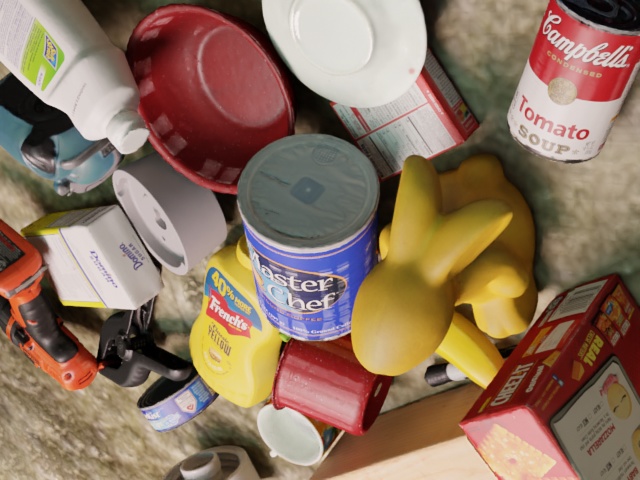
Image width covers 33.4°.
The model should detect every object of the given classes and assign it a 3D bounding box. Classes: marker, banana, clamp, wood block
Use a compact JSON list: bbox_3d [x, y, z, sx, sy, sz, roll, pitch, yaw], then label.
[{"bbox_3d":[0.134,0.103,0.879,0.121,0.020,0.020,-21,107,43],"label":"marker"},{"bbox_3d":[0.068,0.074,0.877,0.198,0.069,0.037,11,166,21],"label":"banana"},{"bbox_3d":[-0.182,0.111,1.082,0.172,0.039,0.120,-50,54,49],"label":"clamp"},{"bbox_3d":[0.095,0.199,0.925,0.207,0.090,0.090,-30,101,44],"label":"wood block"}]

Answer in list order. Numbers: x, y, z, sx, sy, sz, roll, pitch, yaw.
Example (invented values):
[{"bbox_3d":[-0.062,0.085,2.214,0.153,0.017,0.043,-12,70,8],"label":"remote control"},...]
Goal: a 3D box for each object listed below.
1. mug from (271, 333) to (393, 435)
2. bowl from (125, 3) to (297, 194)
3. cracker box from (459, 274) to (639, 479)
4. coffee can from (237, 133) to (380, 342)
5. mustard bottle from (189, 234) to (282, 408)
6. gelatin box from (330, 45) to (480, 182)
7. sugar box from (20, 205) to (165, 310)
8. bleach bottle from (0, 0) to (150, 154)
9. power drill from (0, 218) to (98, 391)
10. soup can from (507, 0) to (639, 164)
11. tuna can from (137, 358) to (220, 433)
[{"bbox_3d":[0.016,0.124,0.940,0.082,0.093,0.117,20,160,17],"label":"mug"},{"bbox_3d":[-0.076,-0.119,0.848,0.162,0.055,0.162,19,130,25],"label":"bowl"},{"bbox_3d":[0.213,0.158,0.759,0.072,0.164,0.213,-26,103,46],"label":"cracker box"},{"bbox_3d":[-0.005,0.001,0.820,0.103,0.102,0.140,26,152,19],"label":"coffee can"},{"bbox_3d":[-0.066,0.059,0.964,0.096,0.058,0.192,44,138,28],"label":"mustard bottle"},{"bbox_3d":[0.061,-0.092,0.787,0.089,0.030,0.073,-24,106,44],"label":"gelatin box"},{"bbox_3d":[-0.222,0.017,1.031,0.177,0.048,0.093,-4,120,53],"label":"sugar box"},{"bbox_3d":[-0.223,-0.161,0.873,0.251,0.067,0.103,49,138,19],"label":"bleach bottle"},{"bbox_3d":[-0.315,0.056,1.106,0.185,0.057,0.187,33,154,30],"label":"power drill"},{"bbox_3d":[0.164,-0.108,0.674,0.068,0.068,0.102,29,134,16],"label":"soup can"},{"bbox_3d":[-0.138,0.153,1.066,0.086,0.086,0.033,-21,108,43],"label":"tuna can"}]
